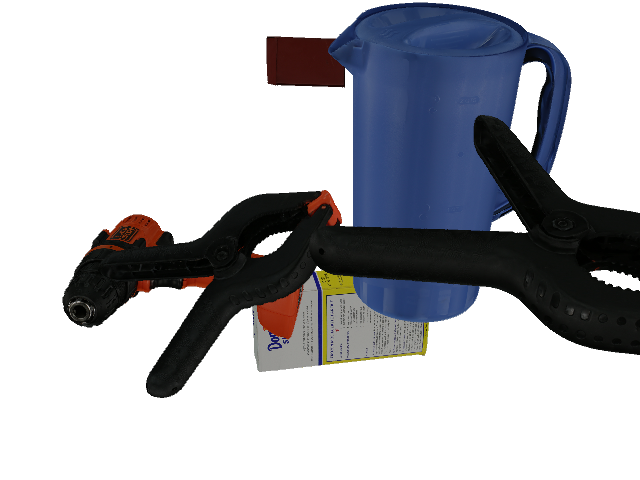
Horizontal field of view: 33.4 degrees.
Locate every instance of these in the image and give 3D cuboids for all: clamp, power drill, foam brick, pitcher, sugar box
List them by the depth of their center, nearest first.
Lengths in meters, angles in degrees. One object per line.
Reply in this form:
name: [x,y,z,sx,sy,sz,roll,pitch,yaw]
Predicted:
clamp: [0.110,0.008,0.539,0.164,0.036,0.210,-30,46,-32]
clamp: [-0.061,0.028,0.705,0.171,0.120,0.039,-25,-30,8]
pitcher: [0.096,-0.060,0.858,0.149,0.243,0.144,23,35,33]
power drill: [-0.110,0.034,0.906,0.187,0.057,0.184,10,23,3]
sugar box: [0.020,0.076,1.073,0.176,0.093,0.048,-3,28,-7]
foam brick: [-0.016,-0.191,1.144,0.078,0.051,0.053,0,11,-13]
